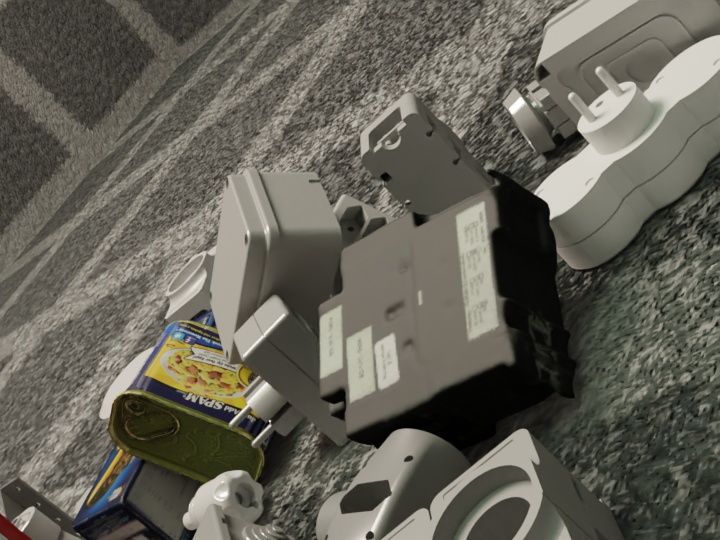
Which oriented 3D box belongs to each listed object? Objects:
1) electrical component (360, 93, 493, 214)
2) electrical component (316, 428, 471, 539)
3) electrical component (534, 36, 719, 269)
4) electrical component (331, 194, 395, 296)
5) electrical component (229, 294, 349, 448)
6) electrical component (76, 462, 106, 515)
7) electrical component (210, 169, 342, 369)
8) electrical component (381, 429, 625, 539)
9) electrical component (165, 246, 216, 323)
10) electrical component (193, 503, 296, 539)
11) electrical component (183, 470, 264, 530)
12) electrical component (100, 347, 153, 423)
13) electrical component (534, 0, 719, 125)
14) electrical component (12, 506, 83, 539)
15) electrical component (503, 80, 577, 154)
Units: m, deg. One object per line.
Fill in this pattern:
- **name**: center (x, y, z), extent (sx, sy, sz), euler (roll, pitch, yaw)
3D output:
- **electrical component**: center (0.046, -0.069, 0.726), extent (0.050, 0.089, 0.055), euler (-40, 19, 16)
- **electrical component**: center (0.006, 0.119, 0.497), extent (0.079, 0.043, 0.077), euler (-22, 30, 51)
- **electrical component**: center (0.139, -0.072, 0.560), extent (0.138, 0.074, 0.052), euler (-44, 19, 7)
- **electrical component**: center (0.000, 0.000, 0.734), extent (0.047, 0.066, 0.076), euler (-62, -2, -40)
- **electrical component**: center (-0.044, 0.072, 0.638), extent (0.075, 0.083, 0.047), euler (-46, 19, 0)
- **electrical component**: center (-0.175, 0.166, 0.783), extent (0.055, 0.048, 0.066), euler (-53, 19, 2)
- **electrical component**: center (-0.057, 0.000, 0.687), extent (0.078, 0.057, 0.113), euler (-114, 29, -46)
- **electrical component**: center (0.026, 0.138, 0.388), extent (0.150, 0.062, 0.089), euler (-42, 19, 13)
- **electrical component**: center (-0.140, 0.021, 0.990), extent (0.050, 0.056, 0.089), euler (-37, 20, 24)
- **electrical component**: center (-0.059, 0.168, 0.489), extent (0.099, 0.048, 0.100), euler (-65, 18, 6)
- **electrical component**: center (-0.087, 0.145, 0.656), extent (0.061, 0.035, 0.035), euler (-32, 23, 41)
- **electrical component**: center (-0.174, 0.105, 0.899), extent (0.080, 0.051, 0.080), euler (-40, 20, 17)
- **electrical component**: center (0.167, -0.131, 0.619), extent (0.113, 0.078, 0.057), euler (-29, 28, 41)
- **electrical component**: center (-0.227, 0.204, 0.784), extent (0.044, 0.065, 0.044), euler (-40, 20, 17)
- **electrical component**: center (0.128, -0.109, 0.706), extent (0.055, 0.048, 0.066), euler (-35, 20, 9)
